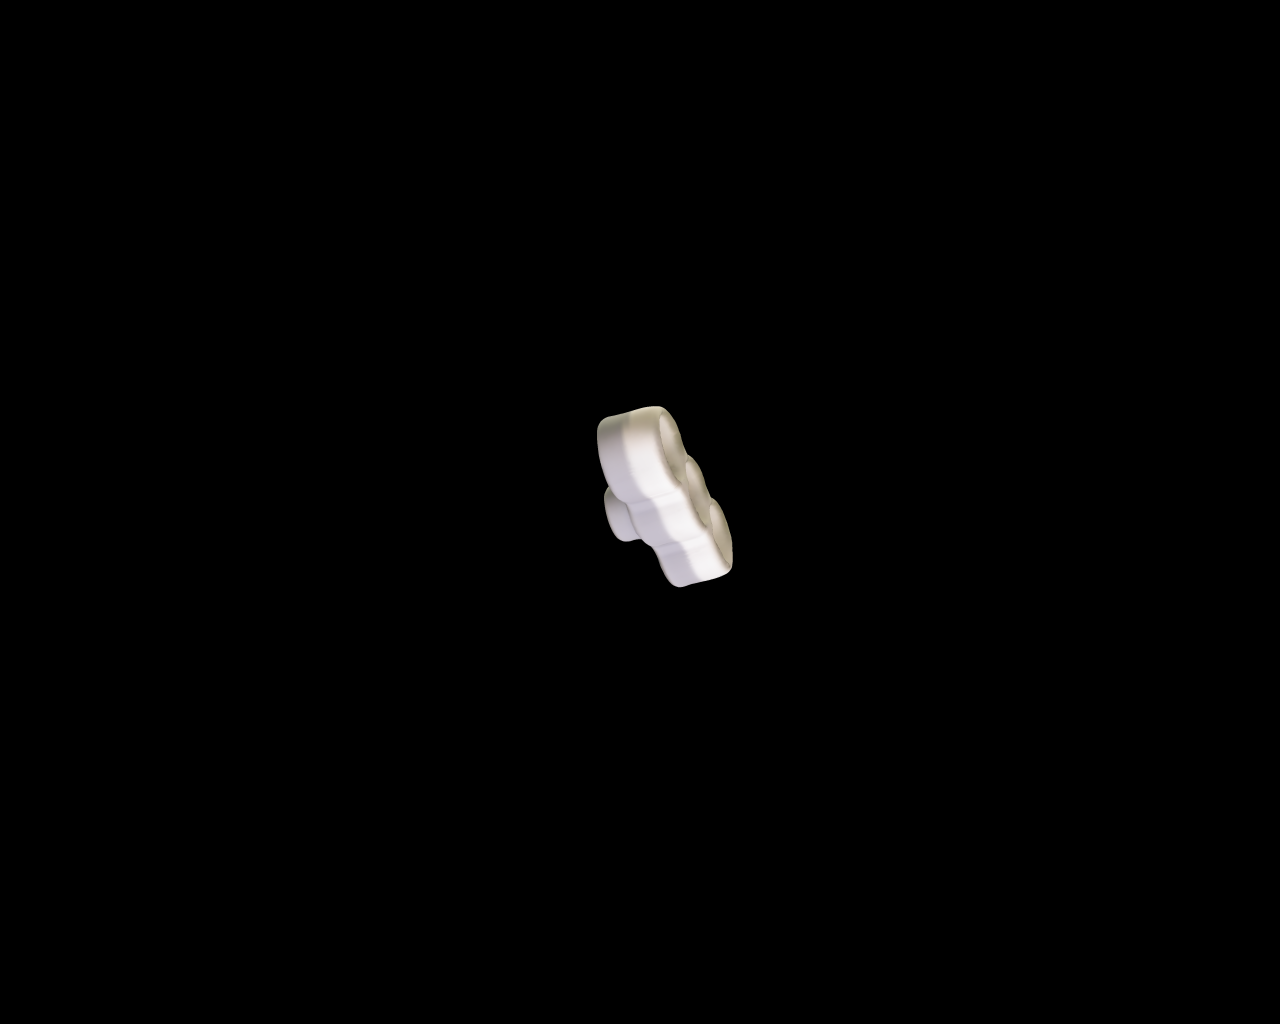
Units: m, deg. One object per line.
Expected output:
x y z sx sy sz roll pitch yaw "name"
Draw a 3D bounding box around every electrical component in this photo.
0.001 -0.003 0.650 0.074 0.052 0.138 -14 -42 17 "electrical component"
